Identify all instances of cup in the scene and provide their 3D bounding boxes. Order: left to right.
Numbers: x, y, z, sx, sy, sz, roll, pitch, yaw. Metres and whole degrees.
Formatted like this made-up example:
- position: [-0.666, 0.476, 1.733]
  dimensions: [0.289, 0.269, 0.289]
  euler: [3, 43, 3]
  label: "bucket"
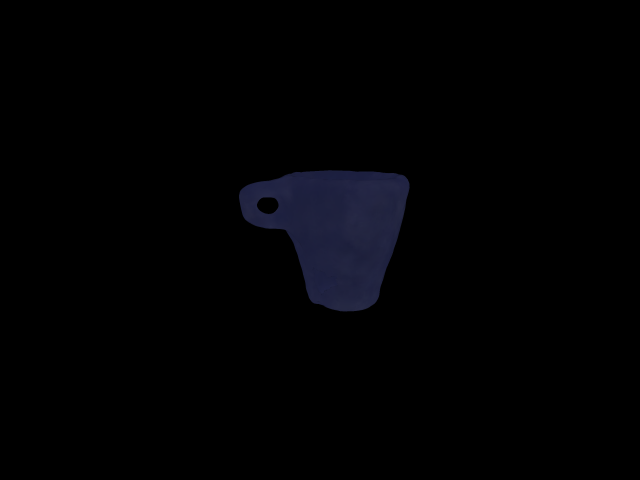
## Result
- position: [0.004, 0.001, 0.400]
  dimensions: [0.118, 0.095, 0.091]
  euler: [-3, 11, -16]
  label: "cup"
